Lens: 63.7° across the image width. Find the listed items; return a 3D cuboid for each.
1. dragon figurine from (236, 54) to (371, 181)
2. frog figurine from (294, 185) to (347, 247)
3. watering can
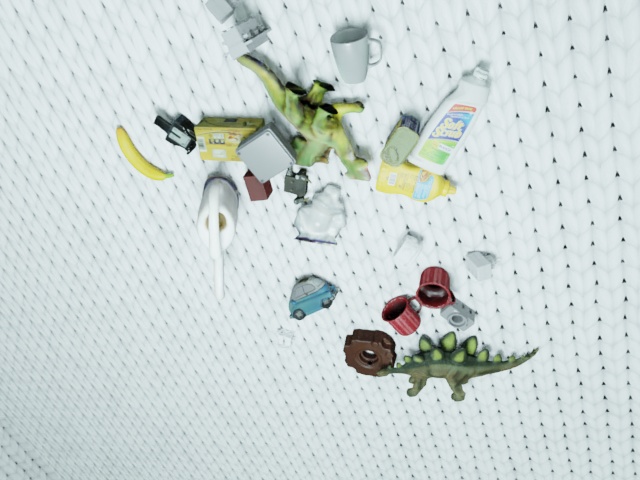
[{"bbox_3d":[-0.044,-0.269,1.242,0.411,0.125,0.237,30,136,6],"label":"dragon figurine"},{"bbox_3d":[0.004,-0.069,1.373,0.138,0.122,0.159,11,90,19],"label":"frog figurine"},{"bbox_3d":[-0.276,-0.025,1.397,0.104,0.230,0.339,1,126,-6],"label":"watering can"}]
